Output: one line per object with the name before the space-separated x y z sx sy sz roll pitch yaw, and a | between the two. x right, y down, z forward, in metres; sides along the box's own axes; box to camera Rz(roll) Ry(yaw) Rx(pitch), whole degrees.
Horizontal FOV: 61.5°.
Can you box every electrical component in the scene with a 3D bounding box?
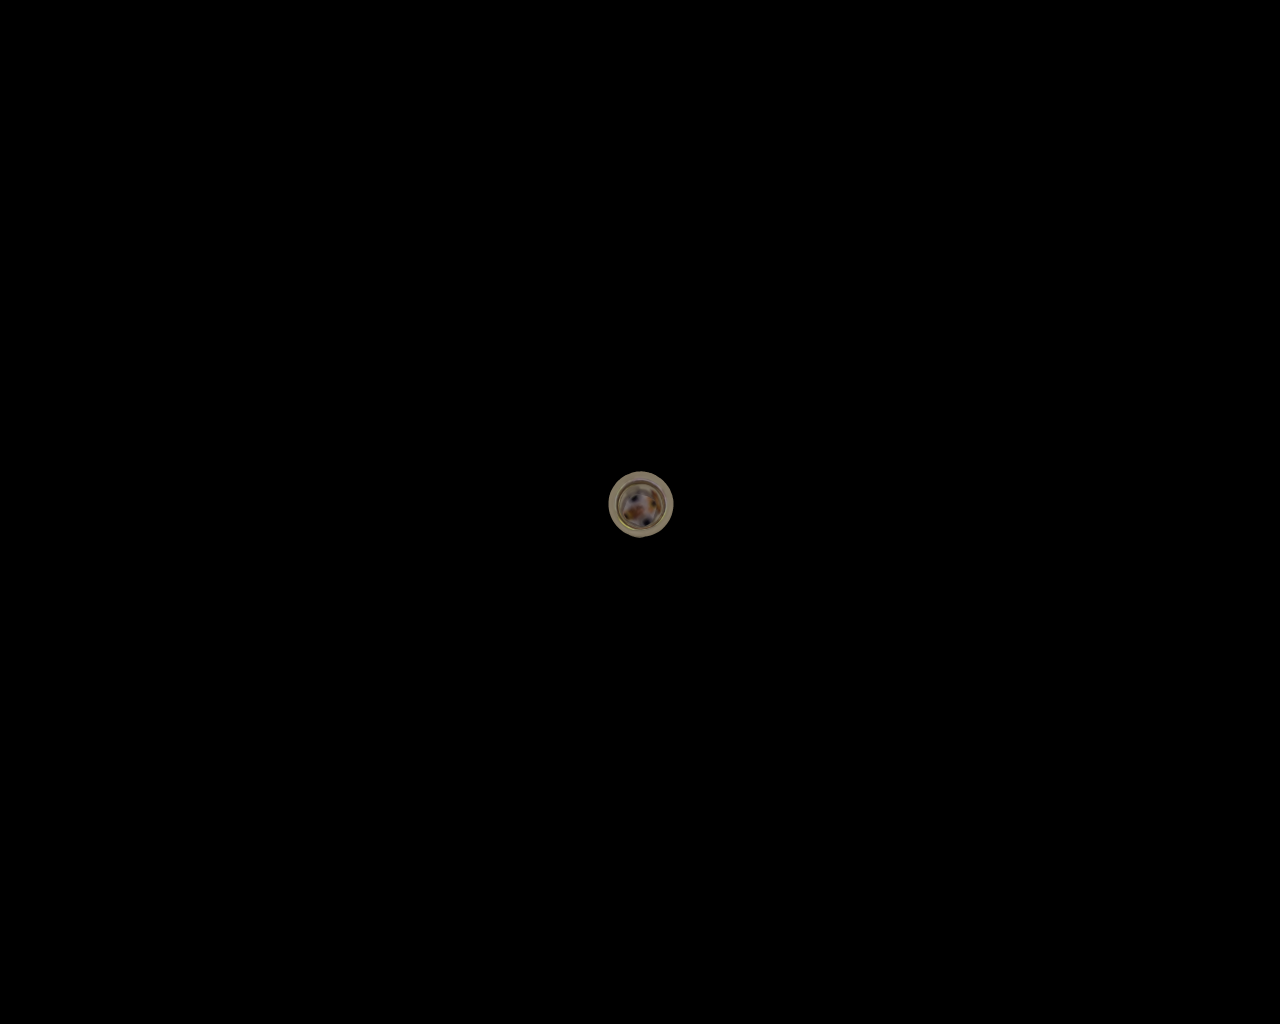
electrical component | 0.001 -0.003 0.650 0.040 0.040 0.046 0 -8 0
